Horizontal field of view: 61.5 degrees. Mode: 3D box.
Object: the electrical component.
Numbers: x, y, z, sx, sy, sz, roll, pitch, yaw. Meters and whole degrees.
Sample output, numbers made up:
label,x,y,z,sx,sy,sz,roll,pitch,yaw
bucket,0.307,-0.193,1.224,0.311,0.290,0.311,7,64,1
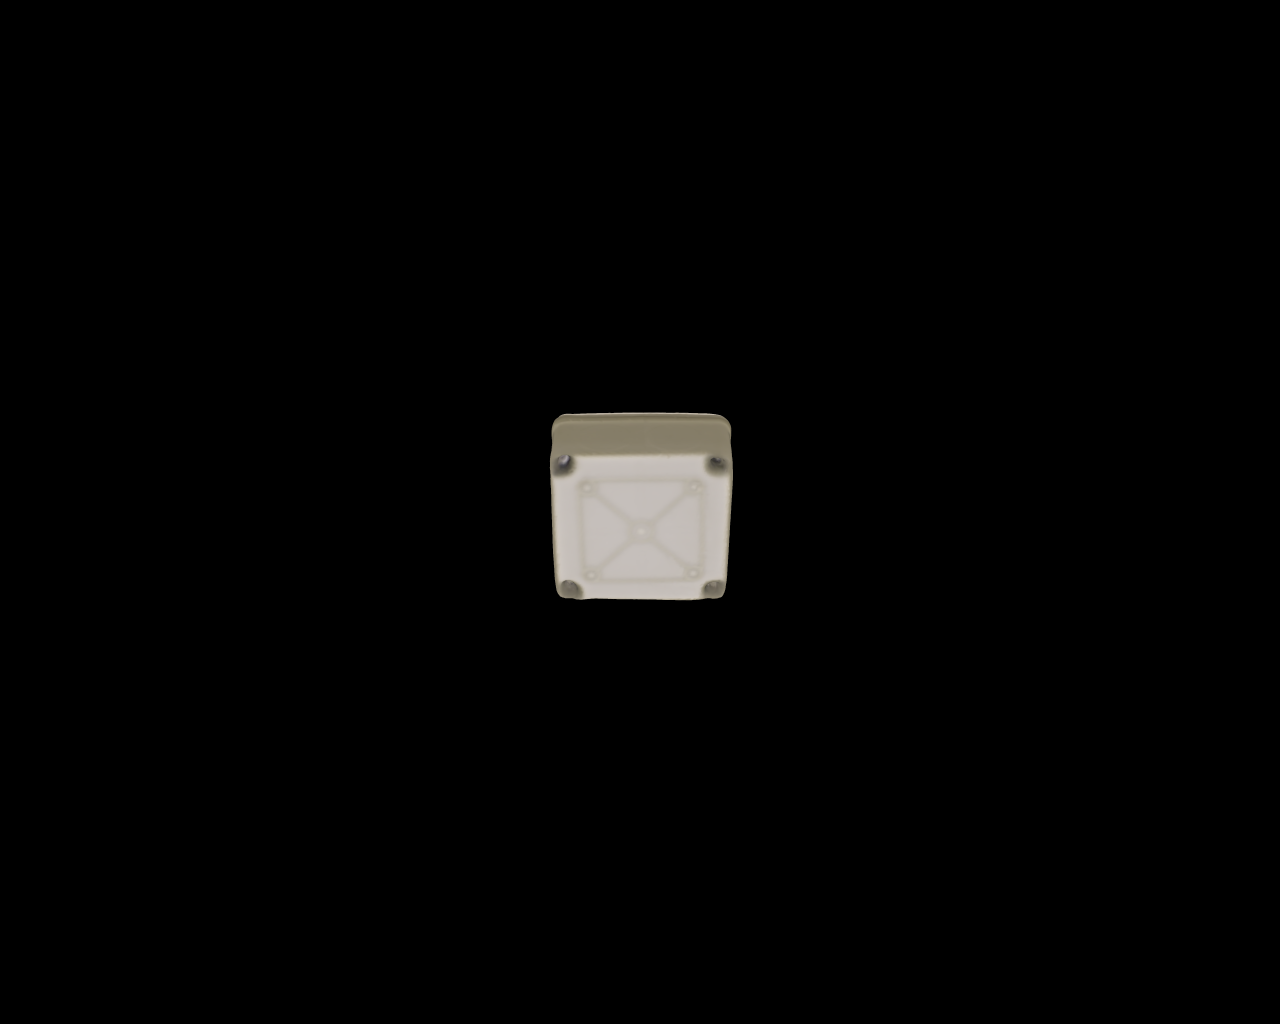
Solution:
label,x,y,z,sx,sy,sz,roll,pitch,yaw
electrical component,0.001,-0.003,0.650,0.109,0.108,0.056,0,32,0
